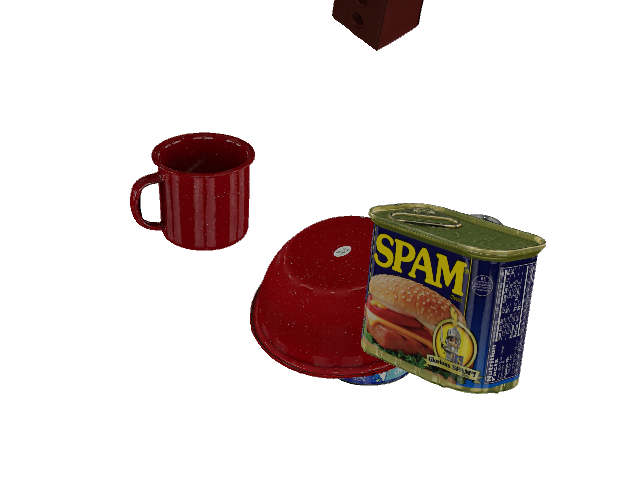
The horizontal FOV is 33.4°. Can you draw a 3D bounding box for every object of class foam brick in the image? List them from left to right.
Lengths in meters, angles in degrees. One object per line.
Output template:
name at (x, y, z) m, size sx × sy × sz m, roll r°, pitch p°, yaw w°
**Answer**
foam brick at (0.048, -0.197, 0.823) m, size 0.051 × 0.053 × 0.078 m, roll -38°, pitch -24°, yaw -28°

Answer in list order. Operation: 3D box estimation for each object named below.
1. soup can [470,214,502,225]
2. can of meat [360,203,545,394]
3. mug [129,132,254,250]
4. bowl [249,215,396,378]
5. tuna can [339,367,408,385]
soup can at (0.193, 0.029, 1.321) m, size 0.068 × 0.102 × 0.068 m, roll -5°, pitch 34°, yaw 3°
can of meat at (0.070, 0.031, 0.602) m, size 0.057 × 0.084 × 0.102 m, roll -8°, pitch 20°, yaw -41°
mug at (-0.117, -0.041, 0.972) m, size 0.117 × 0.081 × 0.093 m, roll -15°, pitch 33°, yaw -27°
bowl at (0.021, 0.030, 0.822) m, size 0.162 × 0.055 × 0.162 m, roll -6°, pitch 38°, yaw 5°
tuna can at (0.047, 0.104, 1.020) m, size 0.086 × 0.034 × 0.086 m, roll -2°, pitch 23°, yaw 1°
